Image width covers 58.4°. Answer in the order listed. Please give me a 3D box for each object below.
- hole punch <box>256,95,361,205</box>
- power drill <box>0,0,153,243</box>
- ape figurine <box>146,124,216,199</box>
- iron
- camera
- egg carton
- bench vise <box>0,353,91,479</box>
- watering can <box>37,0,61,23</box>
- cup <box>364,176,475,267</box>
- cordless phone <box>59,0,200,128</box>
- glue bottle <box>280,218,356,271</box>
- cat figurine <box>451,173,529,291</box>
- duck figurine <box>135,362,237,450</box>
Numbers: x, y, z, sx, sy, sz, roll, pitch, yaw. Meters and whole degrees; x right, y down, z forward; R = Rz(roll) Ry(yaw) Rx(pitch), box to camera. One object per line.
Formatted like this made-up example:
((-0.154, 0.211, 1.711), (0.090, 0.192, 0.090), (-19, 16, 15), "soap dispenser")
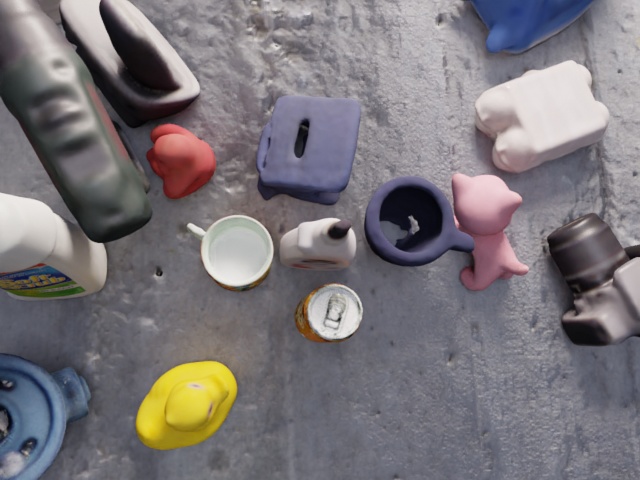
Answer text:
((-0.014, -0.096, 0.605), (0.101, 0.091, 0.109), (12, 79, -7), "hole punch")
((-0.219, -0.098, 0.512), (0.076, 0.208, 0.229), (-29, 86, -12), "power drill")
((-0.145, -0.084, 0.581), (0.076, 0.092, 0.078), (6, 79, -8), "ape figurine")
((0.291, -0.329, 0.668), (0.258, 0.141, 0.118), (-31, 86, -13), "iron")
((0.330, 0.032, 0.634), (0.143, 0.100, 0.137), (-28, 86, -12), "camera")
((0.258, -0.144, 0.669), (0.150, 0.069, 0.107), (-23, 85, -12), "egg carton")
((-0.300, 0.175, 0.447), (0.207, 0.219, 0.121), (-40, 88, -13), "bench vise")
((-0.296, -0.290, 0.540), (0.101, 0.194, 0.173), (-7, 81, -10), "watering can")
((0.096, -0.008, 0.606), (0.118, 0.095, 0.092), (20, 78, -5), "cup")
((-0.189, -0.200, 0.546), (0.094, 0.185, 0.147), (-42, 89, -13), "cordless phone")
((0.005, 0.002, 0.550), (0.078, 0.173, 0.037), (1, 80, -9), "glue bottle")
((0.180, -0.014, 0.609), (0.067, 0.117, 0.128), (-25, 85, -12), "cat figurine")
((-0.128, 0.160, 0.546), (0.105, 0.086, 0.077), (-32, 87, -13), "duck figurine")
